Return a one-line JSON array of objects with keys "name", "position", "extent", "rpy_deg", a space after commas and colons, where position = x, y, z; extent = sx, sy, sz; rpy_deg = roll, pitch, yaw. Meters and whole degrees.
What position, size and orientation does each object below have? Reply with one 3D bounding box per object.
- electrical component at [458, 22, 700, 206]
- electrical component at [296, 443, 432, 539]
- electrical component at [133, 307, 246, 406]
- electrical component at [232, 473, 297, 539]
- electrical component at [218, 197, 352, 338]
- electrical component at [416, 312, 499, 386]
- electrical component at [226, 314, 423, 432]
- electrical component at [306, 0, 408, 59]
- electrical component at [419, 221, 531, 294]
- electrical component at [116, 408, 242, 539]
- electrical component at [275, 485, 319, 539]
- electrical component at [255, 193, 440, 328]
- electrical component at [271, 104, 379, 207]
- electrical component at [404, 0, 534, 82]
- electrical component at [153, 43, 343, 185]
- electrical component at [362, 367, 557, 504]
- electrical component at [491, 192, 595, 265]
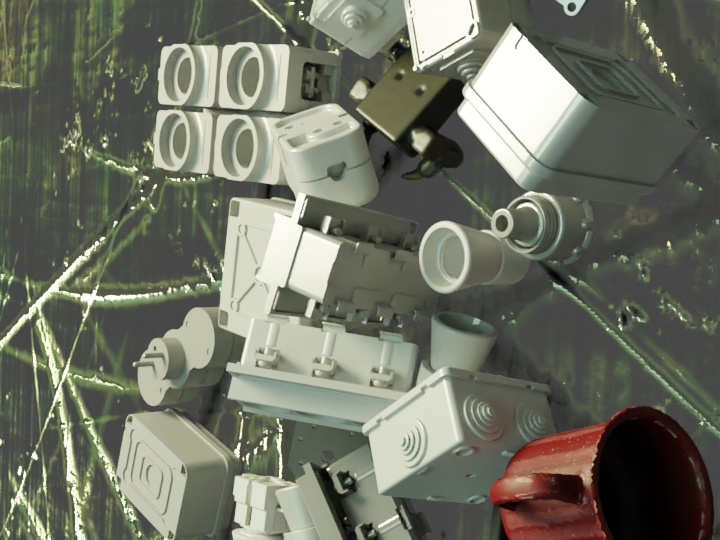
[{"name": "electrical component", "position": [0.119, -0.082, 0.587], "extent": [0.057, 0.113, 0.078], "rpy_deg": [-56, 51, 29]}, {"name": "electrical component", "position": [0.013, 0.186, 0.741], "extent": [0.063, 0.079, 0.121], "rpy_deg": [-32, 62, 10]}, {"name": "electrical component", "position": [-0.162, 0.077, 0.942], "extent": [0.138, 0.074, 0.052], "rpy_deg": [-38, 62, 43]}, {"name": "electrical component", "position": [-0.077, 0.197, 0.867], "extent": [0.066, 0.048, 0.055], "rpy_deg": [3, 85, 49]}, {"name": "electrical component", "position": [-0.055, 0.003, 0.832], "extent": [0.109, 0.056, 0.108], "rpy_deg": [16, 102, 48]}, {"name": "electrical component", "position": [0.063, 0.060, 0.704], "extent": [0.045, 0.045, 0.055], "rpy_deg": [28, 111, 46]}, {"name": "electrical component", "position": [-0.021, 0.073, 0.741], "extent": [0.121, 0.078, 0.063], "rpy_deg": [8, 73, 12]}, {"name": "electrical component", "position": [0.009, -0.192, 0.732], "extent": [0.062, 0.061, 0.096], "rpy_deg": [-36, 35, 45]}, {"name": "electrical component", "position": [0.075, -0.008, 0.673], "extent": [0.044, 0.065, 0.044], "rpy_deg": [1, 91, 49]}, {"name": "electrical component", "position": [-0.162, 0.180, 0.955], "extent": [0.113, 0.057, 0.078], "rpy_deg": [29, 112, 45]}, {"name": "electrical component", "position": [-0.038, 0.191, 0.821], "extent": [0.045, 0.045, 0.055], "rpy_deg": [-27, 70, 46]}, {"name": "electrical component", "position": [0.000, 0.000, 0.713], "extent": [0.063, 0.121, 0.078], "rpy_deg": [23, 98, 39]}, {"name": "electrical component", "position": [-0.024, -0.075, 0.764], "extent": [0.095, 0.054, 0.059], "rpy_deg": [-126, 17, -66]}, {"name": "electrical component", "position": [0.071, -0.163, 0.681], "extent": [0.062, 0.061, 0.096], "rpy_deg": [-21, 73, 48]}, {"name": "electrical component", "position": [-0.101, -0.128, 0.881], "extent": [0.186, 0.060, 0.105], "rpy_deg": [13, 100, 49]}, {"name": "electrical component", "position": [0.064, 0.106, 0.663], "extent": [0.100, 0.100, 0.048], "rpy_deg": [-42, 47, 41]}, {"name": "electrical component", "position": [0.105, -0.027, 0.641], "extent": [0.048, 0.062, 0.048], "rpy_deg": [0, 90, 49]}]
